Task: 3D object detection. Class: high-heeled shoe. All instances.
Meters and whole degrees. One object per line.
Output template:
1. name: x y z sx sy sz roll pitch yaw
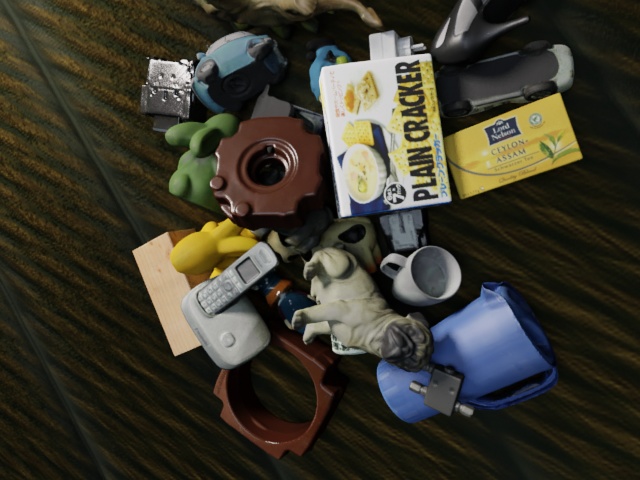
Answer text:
1. high-heeled shoe: 0.234 -0.358 0.757 0.145 0.086 0.248 -6 63 42

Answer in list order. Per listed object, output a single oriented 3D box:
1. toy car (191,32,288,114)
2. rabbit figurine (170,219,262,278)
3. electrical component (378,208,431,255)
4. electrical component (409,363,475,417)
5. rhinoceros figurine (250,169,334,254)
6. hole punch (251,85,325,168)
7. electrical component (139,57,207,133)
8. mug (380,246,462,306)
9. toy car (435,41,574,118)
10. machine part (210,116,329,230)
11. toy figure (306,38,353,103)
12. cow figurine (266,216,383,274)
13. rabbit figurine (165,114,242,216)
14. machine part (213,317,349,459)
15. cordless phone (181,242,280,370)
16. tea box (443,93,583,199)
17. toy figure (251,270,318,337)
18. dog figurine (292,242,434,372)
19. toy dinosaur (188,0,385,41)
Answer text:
1. toy car: -0.142 -0.296 0.904 0.162 0.109 0.103 -29 61 12
2. rabbit figurine: -0.170 0.021 0.906 0.162 0.173 0.122 -25 82 26
3. electrical component: 0.131 -0.031 0.846 0.075 0.048 0.119 -13 90 22
4. electrical component: 0.171 0.203 0.737 0.094 0.021 0.063 21 106 27
5. rhinoceros figurine: -0.072 -0.056 0.827 0.190 0.073 0.112 28 86 19
6. hole punch: -0.061 -0.176 0.900 0.116 0.092 0.142 33 111 44
7. electrical component: -0.265 -0.260 0.979 0.115 0.058 0.134 10 98 22
8. mug: 0.141 0.060 0.812 0.109 0.107 0.081 19 66 -7
9. toy car: 0.255 -0.227 0.774 0.202 0.056 0.073 -7 86 25
10. machine part: -0.071 -0.098 0.779 0.179 0.056 0.179 -3 69 7
11. toy figure: 0.037 -0.231 0.848 0.089 0.082 0.180 -22 84 20
12. cow figurine: -0.002 -0.003 0.884 0.195 0.085 0.127 -6 99 25
13. rabbit figurine: -0.196 -0.146 0.926 0.121 0.159 0.170 22 88 28
14. machine part: -0.068 0.254 0.934 0.201 0.087 0.201 30 107 17
15. cordless phone: -0.115 0.102 0.852 0.184 0.088 0.146 -40 78 16
16. tea box: 0.272 -0.129 0.770 0.170 0.068 0.098 -21 88 23
17. toy figure: -0.056 0.105 0.929 0.155 0.064 0.057 40 138 16
18. dog figurine: 0.075 0.089 0.769 0.191 0.121 0.172 7 76 16
19. toy dinosaur: -0.123 -0.381 0.828 0.472 0.198 0.105 19 93 9
